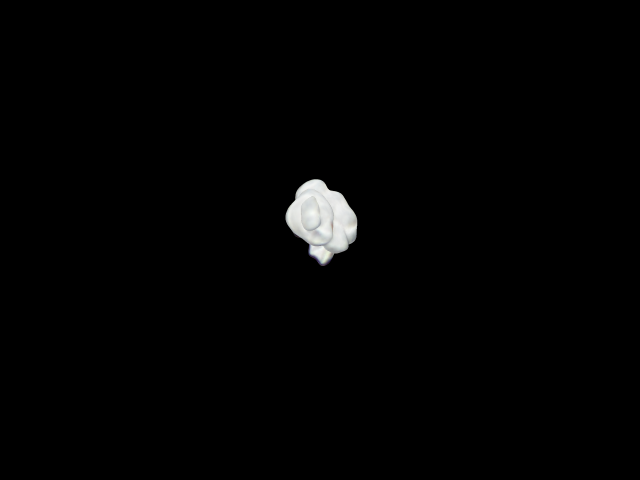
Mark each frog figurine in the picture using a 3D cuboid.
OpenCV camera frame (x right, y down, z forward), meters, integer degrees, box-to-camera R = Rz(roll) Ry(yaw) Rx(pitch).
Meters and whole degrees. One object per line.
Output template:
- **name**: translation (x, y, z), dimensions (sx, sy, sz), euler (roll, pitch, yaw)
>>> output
- **frog figurine**: translation (0.003, -0.043, 0.850), dimensions (0.123, 0.140, 0.156), euler (-14, -24, -6)
